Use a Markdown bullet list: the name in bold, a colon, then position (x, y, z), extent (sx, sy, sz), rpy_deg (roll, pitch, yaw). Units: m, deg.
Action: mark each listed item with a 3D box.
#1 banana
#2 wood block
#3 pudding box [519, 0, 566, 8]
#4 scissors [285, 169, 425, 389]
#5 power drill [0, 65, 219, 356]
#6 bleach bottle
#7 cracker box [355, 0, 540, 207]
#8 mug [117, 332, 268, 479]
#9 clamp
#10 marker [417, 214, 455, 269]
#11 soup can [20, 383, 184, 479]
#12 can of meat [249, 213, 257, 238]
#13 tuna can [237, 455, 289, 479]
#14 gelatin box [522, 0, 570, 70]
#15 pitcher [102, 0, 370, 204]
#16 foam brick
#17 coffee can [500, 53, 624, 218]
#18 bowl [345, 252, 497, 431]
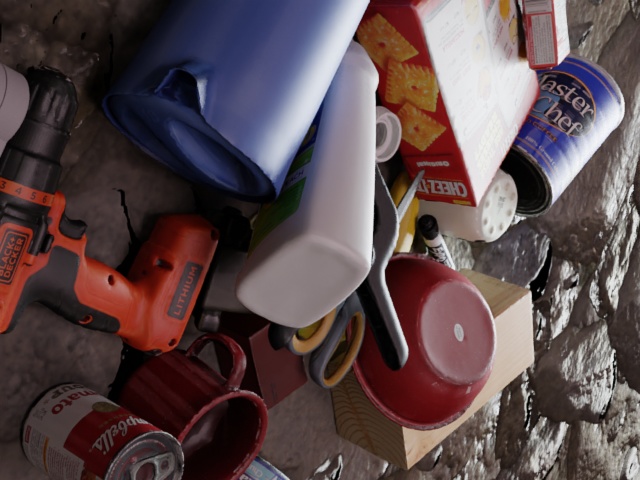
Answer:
- **banana**: position (0.042, 0.028, 0.966), extent (0.197, 0.037, 0.069), rpy_deg (-52, 136, -21)
- **wood block**: position (0.113, 0.119, 1.041), extent (0.205, 0.090, 0.091), rpy_deg (-31, 126, -36)
- **pudding box**: position (0.203, -0.241, 1.040), extent (0.089, 0.039, 0.113), rpy_deg (-26, 123, -40)
- **scissors**: position (0.026, 0.022, 0.873), extent (0.096, 0.016, 0.202), rpy_deg (23, 86, -46)
- **power drill**: position (-0.157, -0.005, 0.719), extent (0.187, 0.057, 0.184), rpy_deg (22, 92, -47)
- **bleach bottle**: position (-0.001, -0.063, 0.795), extent (0.068, 0.103, 0.250), rpy_deg (28, 44, -23)
- **cracker box**: position (0.115, -0.162, 0.934), extent (0.164, 0.072, 0.213), rpy_deg (-56, 139, -33)
- **mug**: position (-0.095, 0.124, 0.805), extent (0.093, 0.082, 0.117), rpy_deg (13, 105, -51)
- **clamp**: position (0.014, 0.016, 0.832), extent (0.120, 0.039, 0.171), rpy_deg (5, 78, -34)
- **marker**: position (0.112, 0.006, 1.025), extent (0.020, 0.020, 0.121), rpy_deg (-59, 155, -13)
- **soup can**: position (-0.153, 0.147, 0.744), extent (0.068, 0.102, 0.068), rpy_deg (-20, 119, -42)
- **can of meat**: position (-0.006, 0.001, 0.888), extent (0.102, 0.058, 0.084), rpy_deg (-42, 130, -29)
- **tuna can**: position (-0.063, 0.196, 0.877), extent (0.033, 0.086, 0.086), rpy_deg (-56, 138, -19)
- **gelatin box**: position (0.206, -0.206, 0.978), extent (0.073, 0.030, 0.089), rpy_deg (-45, 129, -62)
- **pitcher**: position (-0.037, -0.153, 0.753), extent (0.144, 0.149, 0.242), rpy_deg (38, 72, -32)
- **foam brick**: position (-0.050, 0.091, 0.877), extent (0.052, 0.051, 0.078), rpy_deg (-32, 127, -35)
- **coffee can**: position (0.224, -0.105, 1.068), extent (0.140, 0.103, 0.103), rpy_deg (-47, 134, -25)
- **bowl**: position (0.102, 0.084, 0.934), extent (0.161, 0.055, 0.162), rpy_deg (10, 72, -33)
